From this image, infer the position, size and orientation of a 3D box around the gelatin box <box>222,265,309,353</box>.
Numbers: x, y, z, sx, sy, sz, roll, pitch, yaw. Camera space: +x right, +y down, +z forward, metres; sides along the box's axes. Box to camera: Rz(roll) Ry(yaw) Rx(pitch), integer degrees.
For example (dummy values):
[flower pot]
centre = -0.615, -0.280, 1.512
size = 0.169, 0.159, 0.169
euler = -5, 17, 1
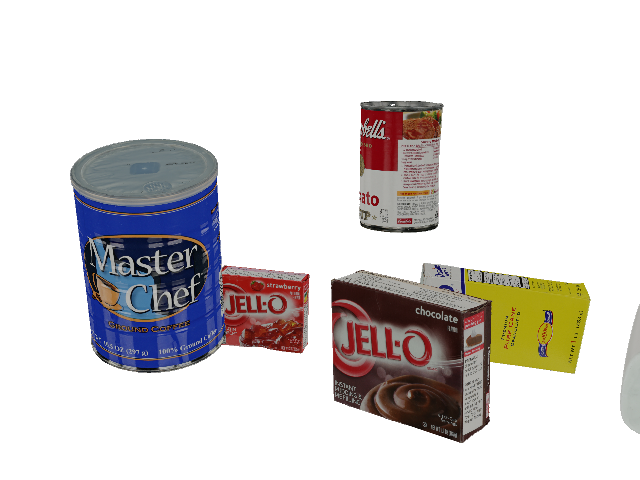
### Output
[gelatin box]
centre = -0.056, 0.066, 1.026
size = 0.089, 0.073, 0.030
euler = 5, 17, 12

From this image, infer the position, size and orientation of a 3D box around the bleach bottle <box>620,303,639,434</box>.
[bleach bottle]
centre = 0.277, 0.062, 0.757
size = 0.103, 0.068, 0.250
euler = 11, 22, 20

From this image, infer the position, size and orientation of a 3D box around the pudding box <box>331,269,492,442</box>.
[pudding box]
centre = 0.059, 0.074, 0.713
size = 0.114, 0.090, 0.039
euler = 11, 20, 39

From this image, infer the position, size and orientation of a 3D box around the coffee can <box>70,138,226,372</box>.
[coffee can]
centre = -0.123, 0.010, 0.777
size = 0.103, 0.140, 0.103
euler = 0, 28, 0

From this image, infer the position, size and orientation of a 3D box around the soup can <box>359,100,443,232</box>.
[soup can]
centre = 0.066, -0.062, 0.883
size = 0.068, 0.102, 0.068
euler = 0, 12, 0

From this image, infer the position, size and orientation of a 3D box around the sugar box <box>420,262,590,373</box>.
[sugar box]
centre = 0.190, 0.083, 1.142
size = 0.176, 0.093, 0.048
euler = 6, 21, 2
